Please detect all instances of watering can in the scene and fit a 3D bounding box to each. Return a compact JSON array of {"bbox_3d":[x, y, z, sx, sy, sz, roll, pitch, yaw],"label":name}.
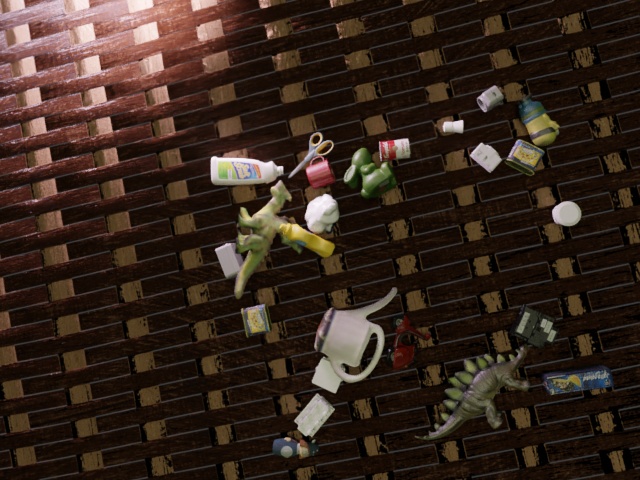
[{"bbox_3d":[0.116,0.292,1.726,0.225,0.102,0.352,20,75,7],"label":"watering can"}]

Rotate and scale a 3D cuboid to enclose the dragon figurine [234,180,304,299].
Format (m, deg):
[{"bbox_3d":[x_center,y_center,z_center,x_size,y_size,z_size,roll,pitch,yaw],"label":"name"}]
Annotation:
[{"bbox_3d":[-0.167,-0.003,1.759,0.243,0.121,0.414,2,79,-10],"label":"dragon figurine"}]

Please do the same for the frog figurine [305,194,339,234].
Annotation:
[{"bbox_3d":[0.005,-0.087,1.732,0.123,0.159,0.137,30,91,8],"label":"frog figurine"}]
